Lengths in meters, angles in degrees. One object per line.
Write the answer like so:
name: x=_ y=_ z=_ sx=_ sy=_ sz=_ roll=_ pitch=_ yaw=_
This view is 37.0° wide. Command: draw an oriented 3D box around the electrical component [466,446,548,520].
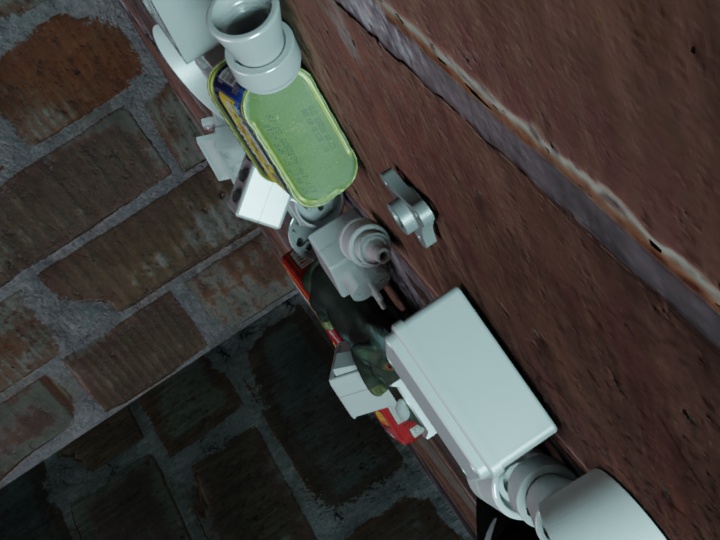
electrical component: x=0.108 y=0.145 z=0.756 sx=0.055 sy=0.055 sz=0.047 roll=58 pitch=172 yaw=-12

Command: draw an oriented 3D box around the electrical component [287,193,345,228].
electrical component: x=-0.053 y=-0.081 z=0.921 sx=0.079 sy=0.044 sz=0.077 roll=59 pitch=174 yaw=-24

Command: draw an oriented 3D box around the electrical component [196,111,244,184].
electrical component: x=-0.120 y=-0.133 z=1.107 sx=0.121 sy=0.079 sz=0.063 roll=78 pitch=180 yaw=-76

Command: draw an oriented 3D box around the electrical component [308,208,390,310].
electrical component: x=0.000 y=0.000 z=0.904 sx=0.076 sy=0.047 sz=0.065 roll=56 pitch=175 yaw=24

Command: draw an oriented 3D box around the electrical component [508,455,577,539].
electrical component: x=0.122 y=0.146 z=0.680 sx=0.045 sy=0.045 sz=0.055 roll=58 pitch=175 yaw=-16

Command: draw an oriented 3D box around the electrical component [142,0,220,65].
electrical component: x=-0.129 y=-0.211 z=0.752 sx=0.078 sy=0.057 sz=0.113 roll=54 pitch=174 yaw=27

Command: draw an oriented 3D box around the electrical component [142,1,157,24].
electrical component: x=-0.147 y=-0.215 z=0.931 sx=0.089 sy=0.050 sz=0.055 roll=52 pitch=174 yaw=42

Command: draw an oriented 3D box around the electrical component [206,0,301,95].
electrical component: x=-0.062 y=-0.138 z=0.644 sx=0.045 sy=0.045 sz=0.055 roll=54 pitch=175 yaw=30

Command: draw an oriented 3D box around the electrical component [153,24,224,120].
electrical component: x=-0.112 y=-0.163 z=0.847 sx=0.099 sy=0.064 sz=0.099 roll=56 pitch=175 yaw=7

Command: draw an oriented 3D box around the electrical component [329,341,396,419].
electrical component: x=0.023 y=0.093 z=1.057 sx=0.061 sy=0.096 sz=0.061 roll=59 pitch=-157 yaw=-28

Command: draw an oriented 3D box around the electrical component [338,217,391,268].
electrical component: x=0.007 y=-0.018 z=0.801 sx=0.035 sy=0.035 sz=0.061 roll=59 pitch=172 yaw=-23

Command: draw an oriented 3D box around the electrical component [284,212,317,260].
electrical component: x=-0.046 y=-0.043 z=1.044 sx=0.055 sy=0.055 sz=0.047 roll=58 pitch=178 yaw=-21

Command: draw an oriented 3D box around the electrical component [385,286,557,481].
electrical component: x=0.068 y=0.076 z=0.686 sx=0.108 sy=0.056 sz=0.108 roll=56 pitch=175 yaw=11

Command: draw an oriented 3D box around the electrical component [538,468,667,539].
electrical component: x=0.143 y=0.161 z=0.598 sx=0.099 sy=0.064 sz=0.099 roll=61 pitch=-172 yaw=-14

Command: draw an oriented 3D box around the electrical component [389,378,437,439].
electrical component: x=0.060 y=0.084 z=0.772 sx=0.081 sy=0.064 sz=0.042 roll=57 pitch=177 yaw=4

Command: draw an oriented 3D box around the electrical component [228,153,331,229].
electrical component: x=-0.054 y=-0.075 z=0.859 sx=0.076 sy=0.083 sz=0.047 roll=18 pitch=-171 yaw=-19
